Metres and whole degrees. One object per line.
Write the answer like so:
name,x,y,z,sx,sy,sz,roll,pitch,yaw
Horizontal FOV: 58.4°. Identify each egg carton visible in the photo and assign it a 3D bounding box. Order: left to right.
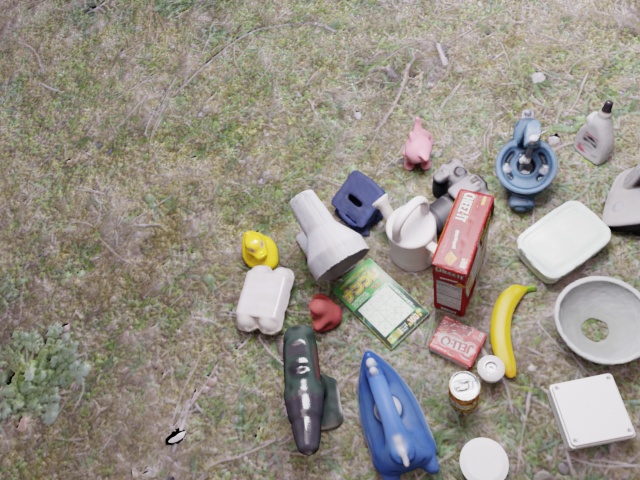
egg carton,-0.114,0.125,1.199,0.107,0.069,0.150,5,64,15

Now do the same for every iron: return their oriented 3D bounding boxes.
iron,0.118,0.296,1.019,0.118,0.142,0.258,-21,61,1

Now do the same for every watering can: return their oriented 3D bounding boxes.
watering can,0.175,-0.023,1.142,0.172,0.194,0.101,20,69,21

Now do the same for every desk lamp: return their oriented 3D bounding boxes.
desk lamp,0.011,0.004,1.152,0.118,0.214,0.203,-31,61,-5

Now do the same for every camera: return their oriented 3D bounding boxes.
camera,0.276,-0.087,1.207,0.137,0.101,0.143,-34,61,-6

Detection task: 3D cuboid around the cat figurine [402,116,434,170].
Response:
cat figurine,0.218,-0.214,1.276,0.067,0.118,0.128,0,63,13

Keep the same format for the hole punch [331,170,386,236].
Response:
hole punch,0.086,-0.080,1.250,0.101,0.091,0.108,-43,63,-11

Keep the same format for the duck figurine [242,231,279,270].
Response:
duck figurine,-0.140,0.014,1.253,0.077,0.086,0.104,-34,61,-6

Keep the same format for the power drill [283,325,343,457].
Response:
power drill,-0.014,0.276,1.019,0.075,0.209,0.229,-14,61,5

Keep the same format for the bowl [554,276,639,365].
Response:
bowl,0.511,0.155,1.046,0.167,0.075,0.167,-5,62,10

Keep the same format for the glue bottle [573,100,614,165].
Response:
glue bottle,0.572,-0.229,1.176,0.037,0.173,0.078,-40,62,-9

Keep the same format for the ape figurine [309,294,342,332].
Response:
ape figurine,0.003,0.143,1.151,0.076,0.092,0.078,14,67,19

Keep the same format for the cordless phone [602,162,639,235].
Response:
cordless phone,0.616,-0.105,1.095,0.094,0.185,0.148,17,68,20

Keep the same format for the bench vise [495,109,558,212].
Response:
bench vise,0.410,-0.191,1.164,0.121,0.220,0.207,-12,61,6
